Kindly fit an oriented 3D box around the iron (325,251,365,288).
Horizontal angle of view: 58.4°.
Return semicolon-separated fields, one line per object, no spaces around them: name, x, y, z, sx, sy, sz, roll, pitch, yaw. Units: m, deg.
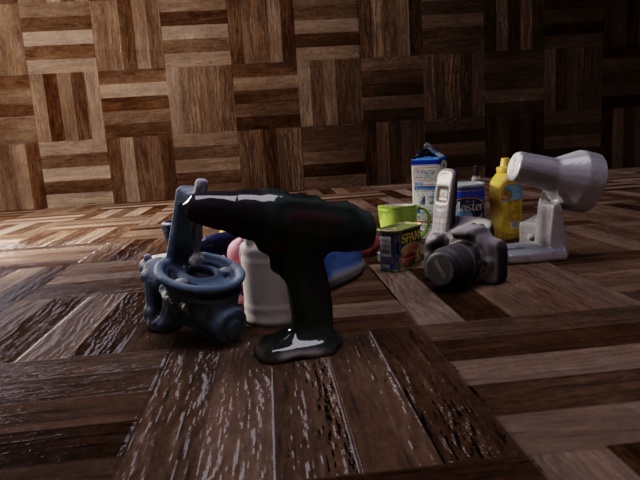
iron;0.010;0.004;1.070;0.118;0.141;0.259;3;12;33

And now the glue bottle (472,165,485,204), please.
glue bottle;0.400;-0.105;1.464;0.037;0.173;0.078;-2;10;7

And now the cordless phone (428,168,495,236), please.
cordless phone;0.281;-0.051;1.160;0.094;0.185;0.147;-10;12;-33

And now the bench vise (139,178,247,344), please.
bench vise;-0.196;0.026;0.788;0.206;0.220;0.122;1;11;25

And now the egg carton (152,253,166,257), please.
egg carton;-0.250;0.062;1.040;0.107;0.069;0.149;-9;11;-30

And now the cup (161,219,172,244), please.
cup;-0.319;-0.004;1.366;0.091;0.095;0.118;2;11;29

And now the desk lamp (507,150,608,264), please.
desk lamp;0.449;-0.070;1.129;0.203;0.213;0.118;-5;10;-7

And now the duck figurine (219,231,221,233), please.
duck figurine;-0.192;0.013;1.253;0.104;0.086;0.078;0;11;21

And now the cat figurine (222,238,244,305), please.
cat figurine;-0.138;0.040;0.984;0.067;0.118;0.128;0;11;22

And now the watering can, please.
watering can;-0.062;0.021;0.843;0.172;0.194;0.101;1;11;26

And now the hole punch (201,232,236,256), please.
hole punch;-0.226;0.028;1.164;0.100;0.091;0.109;6;14;42

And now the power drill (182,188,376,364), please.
power drill;-0.041;0.037;0.700;0.230;0.208;0.075;-6;10;-15

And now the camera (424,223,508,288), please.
camera;0.230;0.026;0.983;0.142;0.101;0.137;6;14;45

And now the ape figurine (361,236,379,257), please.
ape figurine;0.094;-0.011;1.268;0.076;0.092;0.077;-9;11;-26
